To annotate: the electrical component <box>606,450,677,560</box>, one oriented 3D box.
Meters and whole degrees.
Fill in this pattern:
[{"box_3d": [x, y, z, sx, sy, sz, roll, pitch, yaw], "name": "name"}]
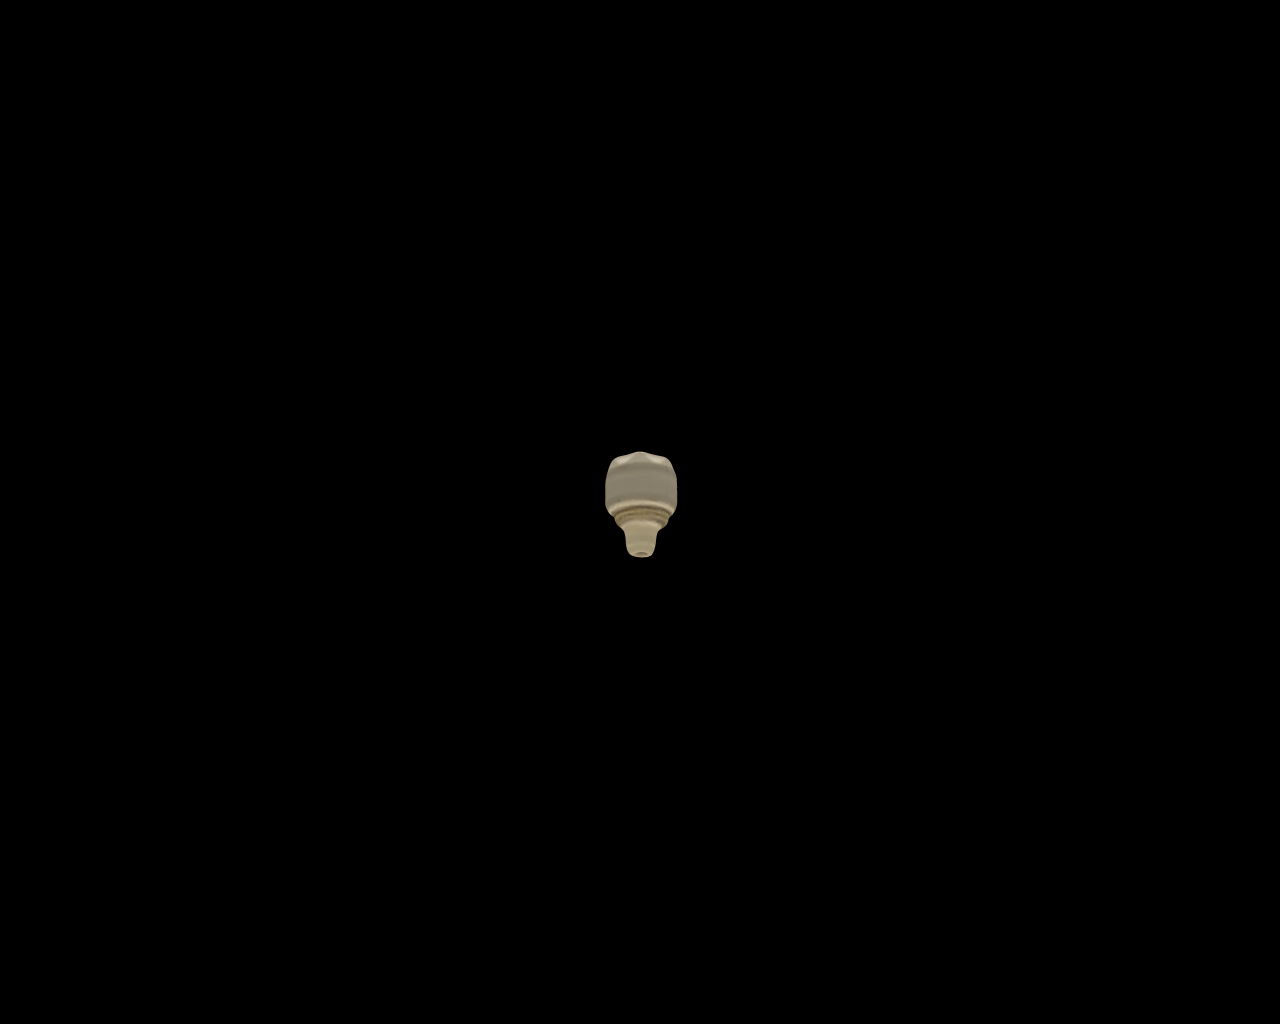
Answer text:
[{"box_3d": [0.001, -0.003, 0.650, 0.043, 0.062, 0.043, 0, -20, 0], "name": "electrical component"}]
